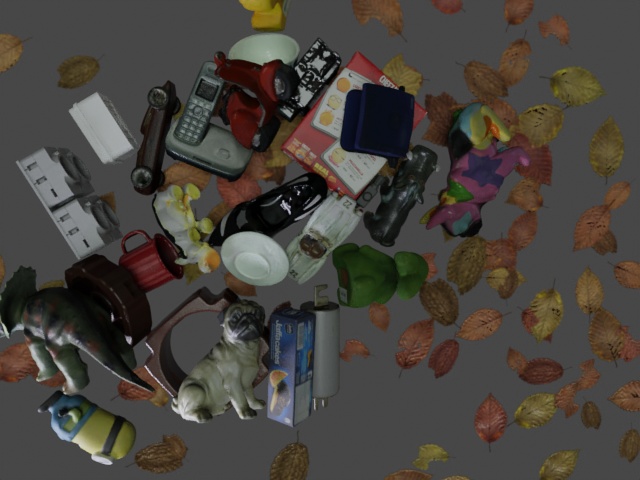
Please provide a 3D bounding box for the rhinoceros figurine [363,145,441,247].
[{"bbox_3d":[0.144,-0.081,0.964,0.073,0.112,0.190,27,104,-4],"label":"rhinoceros figurine"}]

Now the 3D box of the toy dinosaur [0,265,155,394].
[{"bbox_3d":[-0.428,0.141,0.895,0.405,0.131,0.192,-1,116,31],"label":"toy dinosaur"}]

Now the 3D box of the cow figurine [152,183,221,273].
[{"bbox_3d":[-0.246,-0.013,0.970,0.098,0.068,0.167,-16,97,33],"label":"cow figurine"}]

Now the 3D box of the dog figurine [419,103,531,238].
[{"bbox_3d":[0.254,-0.113,0.969,0.219,0.108,0.191,-42,99,6],"label":"dog figurine"}]

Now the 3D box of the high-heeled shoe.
[{"bbox_3d":[-0.097,-0.041,0.936,0.249,0.145,0.086,-31,97,5],"label":"high-heeled shoe"}]

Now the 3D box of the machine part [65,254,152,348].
[{"bbox_3d":[-0.370,0.109,0.944,0.180,0.056,0.179,20,129,27],"label":"machine part"}]

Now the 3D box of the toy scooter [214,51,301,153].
[{"bbox_3d":[-0.117,-0.229,0.860,0.135,0.183,0.075,29,51,-5],"label":"toy scooter"}]

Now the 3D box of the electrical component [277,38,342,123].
[{"bbox_3d":[-0.024,-0.267,0.927,0.058,0.115,0.134,39,94,-3],"label":"electrical component"}]

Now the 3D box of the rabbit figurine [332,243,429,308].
[{"bbox_3d":[0.124,0.054,0.975,0.170,0.159,0.121,-10,89,-17],"label":"rabbit figurine"}]

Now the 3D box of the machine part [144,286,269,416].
[{"bbox_3d":[-0.202,0.203,0.998,0.201,0.087,0.201,-41,98,2],"label":"machine part"}]

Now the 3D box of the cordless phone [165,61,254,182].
[{"bbox_3d":[-0.176,-0.207,0.946,0.147,0.089,0.184,22,92,-6],"label":"cordless phone"}]

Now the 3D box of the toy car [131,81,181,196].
[{"bbox_3d":[-0.290,-0.177,0.938,0.053,0.089,0.202,13,97,0],"label":"toy car"}]

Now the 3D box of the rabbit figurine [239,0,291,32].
[{"bbox_3d":[-0.135,-0.447,0.901,0.173,0.122,0.162,10,95,15],"label":"rabbit figurine"}]

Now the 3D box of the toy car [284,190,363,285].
[{"bbox_3d":[-0.002,-0.003,0.969,0.073,0.056,0.201,38,119,-4],"label":"toy car"}]

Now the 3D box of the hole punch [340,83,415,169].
[{"bbox_3d":[0.101,-0.195,0.887,0.116,0.092,0.142,6,93,-10],"label":"hole punch"}]

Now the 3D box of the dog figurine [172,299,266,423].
[{"bbox_3d":[-0.174,0.201,0.918,0.172,0.121,0.190,-5,84,-5],"label":"dog figurine"}]

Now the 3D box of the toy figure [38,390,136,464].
[{"bbox_3d":[-0.433,0.347,1.010,0.180,0.082,0.089,41,97,-5],"label":"toy figure"}]

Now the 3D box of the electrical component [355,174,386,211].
[{"bbox_3d":[0.082,-0.081,0.983,0.021,0.063,0.094,40,95,-8],"label":"electrical component"}]

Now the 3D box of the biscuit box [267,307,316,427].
[{"bbox_3d":[-0.052,0.225,0.966,0.063,0.059,0.202,9,101,33],"label":"biscuit box"}]

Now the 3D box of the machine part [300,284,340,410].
[{"bbox_3d":[-0.001,0.204,1.012,0.079,0.079,0.243,0,99,-3],"label":"machine part"}]
